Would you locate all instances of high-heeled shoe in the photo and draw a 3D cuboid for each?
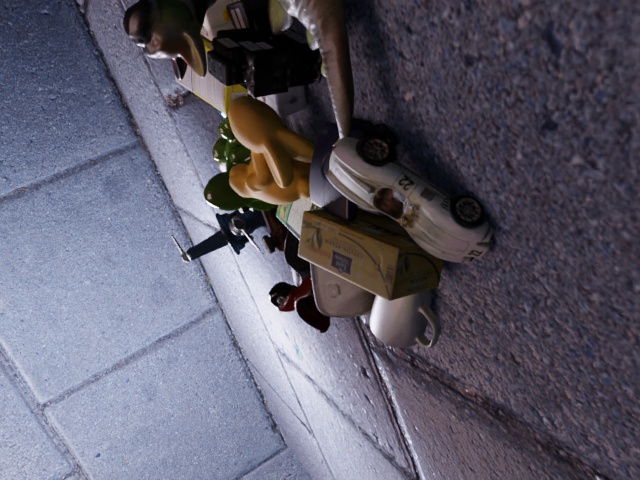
[{"bbox_3d":[-0.025,0.038,1.112,0.145,0.086,0.248,-88,-3,-69],"label":"high-heeled shoe"}]

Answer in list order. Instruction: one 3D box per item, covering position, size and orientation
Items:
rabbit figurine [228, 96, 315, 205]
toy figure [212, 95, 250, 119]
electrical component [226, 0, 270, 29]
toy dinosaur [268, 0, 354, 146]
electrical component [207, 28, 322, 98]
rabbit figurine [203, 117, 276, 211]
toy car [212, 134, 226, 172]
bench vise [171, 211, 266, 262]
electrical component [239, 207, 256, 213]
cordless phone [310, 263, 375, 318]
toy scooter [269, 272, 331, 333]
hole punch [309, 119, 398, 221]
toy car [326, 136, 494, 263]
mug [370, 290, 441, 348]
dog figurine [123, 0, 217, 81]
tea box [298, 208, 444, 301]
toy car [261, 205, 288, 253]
[{"bbox_3d":[-0.078,-0.130,0.798,0.163,0.122,0.173,37,160,40],"label":"rabbit figurine"},{"bbox_3d":[-0.182,-0.284,1.005,0.180,0.089,0.082,57,156,21],"label":"toy figure"},{"bbox_3d":[-0.102,-0.337,0.788,0.075,0.048,0.119,34,148,54],"label":"electrical component"},{"bbox_3d":[-0.021,-0.303,0.548,0.199,0.105,0.470,-157,52,-73],"label":"toy dinosaur"},{"bbox_3d":[-0.079,-0.240,0.717,0.115,0.134,0.058,45,143,43],"label":"electrical component"},{"bbox_3d":[-0.135,-0.112,0.944,0.159,0.170,0.121,31,149,-14],"label":"rabbit figurine"},{"bbox_3d":[-0.164,-0.178,1.088,0.109,0.103,0.161,56,162,16],"label":"toy car"},{"bbox_3d":[-0.238,-0.008,1.333,0.128,0.241,0.224,63,178,-13],"label":"bench vise"},{"bbox_3d":[-0.140,-0.098,1.147,0.078,0.102,0.045,32,141,39],"label":"electrical component"},{"bbox_3d":[0.064,0.048,0.810,0.184,0.089,0.146,-1,96,60],"label":"cordless phone"},{"bbox_3d":[0.004,0.115,1.015,0.184,0.075,0.135,-27,113,30],"label":"toy scooter"},{"bbox_3d":[0.038,-0.093,0.699,0.142,0.092,0.115,37,145,58],"label":"hole punch"},{"bbox_3d":[0.097,-0.043,0.589,0.202,0.056,0.073,35,155,9],"label":"toy car"},{"bbox_3d":[0.122,0.095,0.749,0.110,0.081,0.107,46,148,38],"label":"mug"},{"bbox_3d":[-0.148,-0.311,0.662,0.109,0.191,0.219,19,116,49],"label":"dog figurine"},{"bbox_3d":[0.062,0.011,0.686,0.170,0.098,0.068,24,113,46],"label":"tea box"},{"bbox_3d":[-0.092,-0.067,1.069,0.053,0.089,0.201,32,144,58],"label":"toy car"}]
